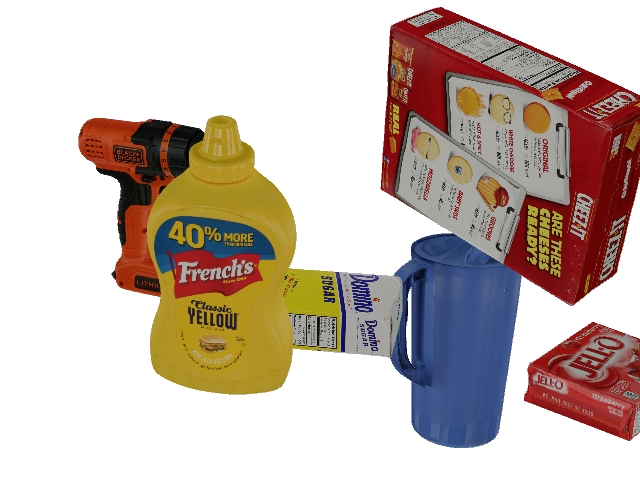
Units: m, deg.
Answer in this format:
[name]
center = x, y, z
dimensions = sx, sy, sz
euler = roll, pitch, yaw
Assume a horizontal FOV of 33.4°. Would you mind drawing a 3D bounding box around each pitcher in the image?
[pitcher]
center = 0.159, 0.121, 1.272
dimensions = 0.149, 0.243, 0.145
euler = 5, 17, 11

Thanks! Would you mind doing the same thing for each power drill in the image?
[power drill]
center = -0.152, -0.032, 1.087
dimensions = 0.185, 0.188, 0.057
euler = 11, 30, 22

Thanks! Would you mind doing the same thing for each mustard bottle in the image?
[mustard bottle]
center = -0.064, 0.009, 0.698
dimensions = 0.096, 0.192, 0.058
euler = 8, 30, 8

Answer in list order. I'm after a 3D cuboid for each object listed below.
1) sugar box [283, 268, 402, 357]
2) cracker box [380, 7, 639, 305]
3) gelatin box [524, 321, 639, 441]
[sugar box]
center = -0.017, 0.060, 0.958
dimensions = 0.176, 0.048, 0.093
euler = 1, 22, 10
[cracker box]
center = 0.149, -0.073, 0.857
dimensions = 0.072, 0.164, 0.214
euler = -29, 47, -33
[gelatin box]
center = 0.184, 0.087, 0.681
dimensions = 0.073, 0.030, 0.089
euler = 20, 27, 37
